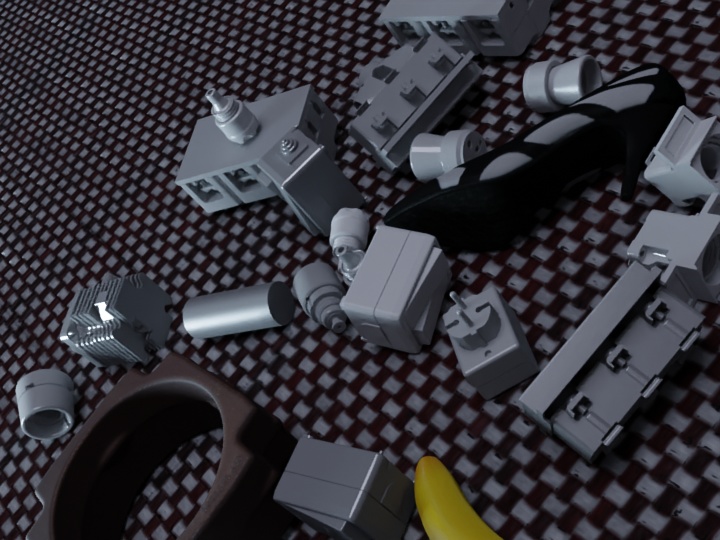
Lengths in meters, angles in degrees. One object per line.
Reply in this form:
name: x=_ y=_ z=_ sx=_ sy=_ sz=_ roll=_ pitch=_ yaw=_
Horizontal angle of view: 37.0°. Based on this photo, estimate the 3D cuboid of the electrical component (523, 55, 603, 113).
electrical component: x=0.175 y=-0.160 z=0.929 sx=0.055 sy=0.045 sz=0.045 roll=-1 pitch=55 yaw=39

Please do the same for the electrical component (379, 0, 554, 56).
electrical component: x=0.108 y=-0.259 z=1.055 sx=0.150 sy=0.061 sz=0.089 roll=12 pitch=63 yaw=44

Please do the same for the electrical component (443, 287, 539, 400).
electrical component: x=0.088 y=0.044 z=0.796 sx=0.047 sy=0.076 sz=0.065 roll=-31 pitch=41 yaw=13

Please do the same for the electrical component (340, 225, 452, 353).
electrical component: x=0.037 y=0.011 z=0.872 sx=0.061 sy=0.061 sz=0.096 roll=12 pitch=63 yaw=27

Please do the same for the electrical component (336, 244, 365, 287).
electrical component: x=0.000 y=0.000 z=0.916 sx=0.035 sy=0.061 sz=0.035 roll=-21 pitch=45 yaw=23

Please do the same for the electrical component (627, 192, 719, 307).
electrical component: x=0.229 y=-0.013 z=0.760 sx=0.064 sy=0.042 sz=0.081 roll=18 pitch=67 yaw=48

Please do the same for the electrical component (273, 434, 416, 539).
electrical component: x=-0.016 y=0.165 z=0.785 sx=0.096 sy=0.061 sz=0.061 roll=4 pitch=58 yaw=41

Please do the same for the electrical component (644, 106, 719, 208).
electrical component: x=0.244 y=-0.075 z=0.778 sx=0.042 sy=0.081 sz=0.064 roll=-56 pitch=13 yaw=-17

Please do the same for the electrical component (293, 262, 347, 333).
electrical component: x=-0.031 y=0.026 z=0.934 sx=0.040 sy=0.040 sz=0.078 roll=-38 pitch=40 yaw=6

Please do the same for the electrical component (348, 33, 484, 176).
electrical component: x=0.049 y=-0.156 z=1.002 sx=0.121 sy=0.063 sz=0.078 roll=-49 pitch=0 yaw=-7

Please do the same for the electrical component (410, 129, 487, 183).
electrical component: x=0.079 y=-0.101 z=0.954 sx=0.055 sy=0.045 sz=0.045 roll=0 pitch=56 yaw=38

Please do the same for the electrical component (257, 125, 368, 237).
electrical component: x=-0.051 y=-0.084 z=1.004 sx=0.061 sy=0.096 sz=0.062 roll=-44 pitch=40 yaw=-2

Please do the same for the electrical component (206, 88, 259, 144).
electrical component: x=-0.129 y=-0.154 z=1.055 sx=0.035 sy=0.061 sz=0.035 roll=-22 pitch=44 yaw=23

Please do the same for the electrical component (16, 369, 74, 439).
electrical component: x=-0.308 y=0.133 z=1.055 sx=0.055 sy=0.055 sz=0.047 roll=-33 pitch=45 yaw=11

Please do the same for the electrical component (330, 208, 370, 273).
electrical component: x=-0.011 y=-0.024 z=0.968 sx=0.035 sy=0.035 sz=0.061 roll=-15 pitch=50 yaw=29

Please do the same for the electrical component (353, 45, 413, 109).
electrical component: x=0.025 y=-0.185 z=1.072 sx=0.077 sy=0.043 sz=0.079 roll=-49 pitch=41 yaw=-7

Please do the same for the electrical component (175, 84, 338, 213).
electrical component: x=-0.103 y=-0.120 z=1.104 sx=0.150 sy=0.061 sz=0.089 roll=-11 pitch=49 yaw=32

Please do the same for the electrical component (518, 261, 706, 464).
electrical component: x=0.170 y=0.064 z=0.718 sx=0.063 sy=0.078 sz=0.121 roll=39 pitch=83 yaw=21
